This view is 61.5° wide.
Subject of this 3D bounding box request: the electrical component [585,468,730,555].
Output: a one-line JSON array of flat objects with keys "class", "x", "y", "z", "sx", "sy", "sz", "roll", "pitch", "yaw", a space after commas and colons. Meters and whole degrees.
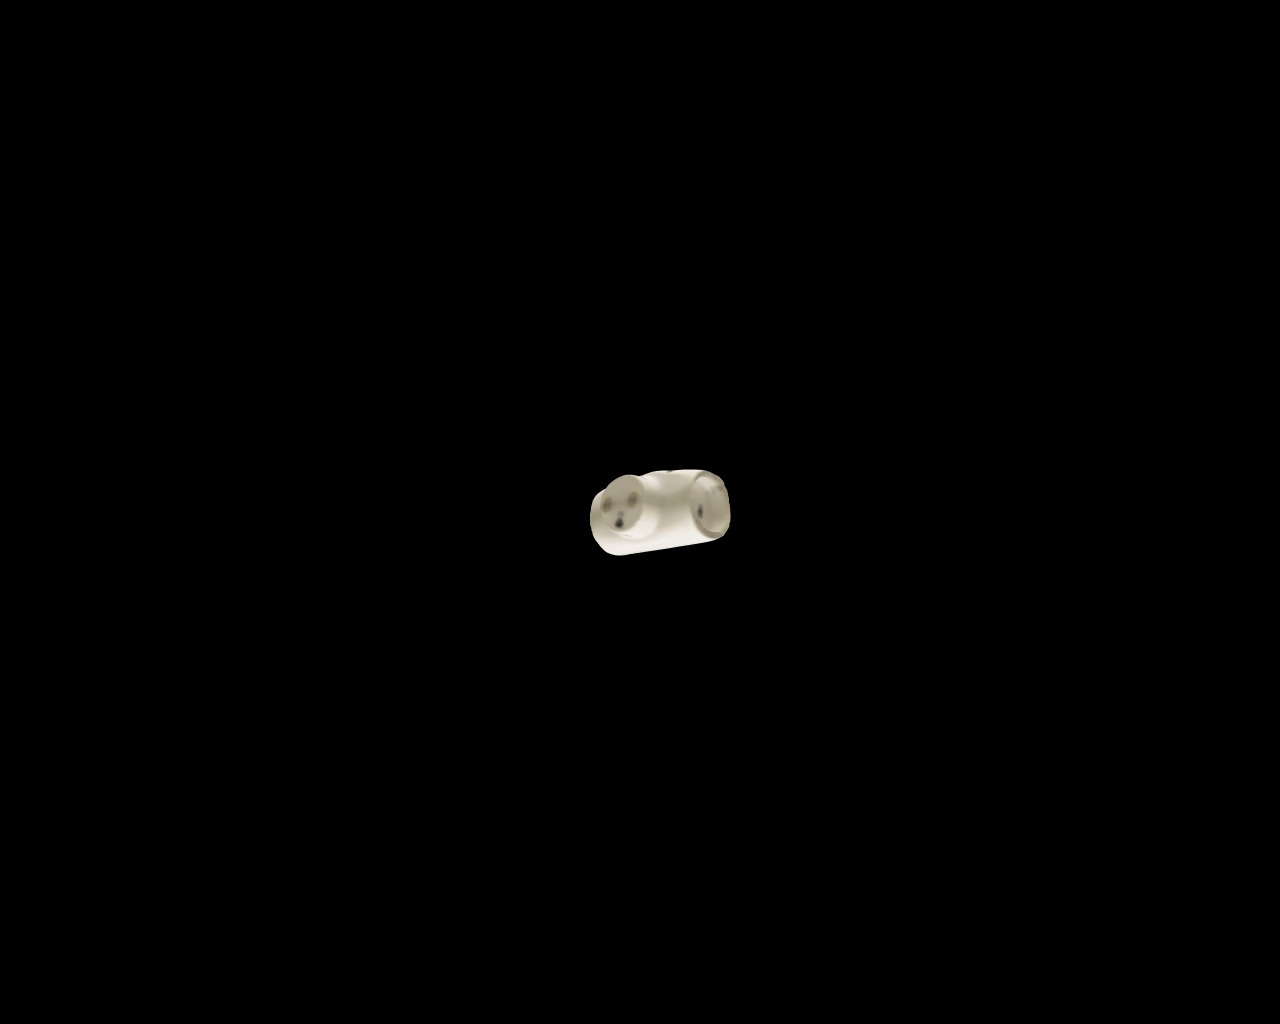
[{"class": "electrical component", "x": 0.001, "y": -0.003, "z": 0.650, "sx": 0.077, "sy": 0.043, "sz": 0.079, "roll": -11, "pitch": -17, "yaw": 37}]
